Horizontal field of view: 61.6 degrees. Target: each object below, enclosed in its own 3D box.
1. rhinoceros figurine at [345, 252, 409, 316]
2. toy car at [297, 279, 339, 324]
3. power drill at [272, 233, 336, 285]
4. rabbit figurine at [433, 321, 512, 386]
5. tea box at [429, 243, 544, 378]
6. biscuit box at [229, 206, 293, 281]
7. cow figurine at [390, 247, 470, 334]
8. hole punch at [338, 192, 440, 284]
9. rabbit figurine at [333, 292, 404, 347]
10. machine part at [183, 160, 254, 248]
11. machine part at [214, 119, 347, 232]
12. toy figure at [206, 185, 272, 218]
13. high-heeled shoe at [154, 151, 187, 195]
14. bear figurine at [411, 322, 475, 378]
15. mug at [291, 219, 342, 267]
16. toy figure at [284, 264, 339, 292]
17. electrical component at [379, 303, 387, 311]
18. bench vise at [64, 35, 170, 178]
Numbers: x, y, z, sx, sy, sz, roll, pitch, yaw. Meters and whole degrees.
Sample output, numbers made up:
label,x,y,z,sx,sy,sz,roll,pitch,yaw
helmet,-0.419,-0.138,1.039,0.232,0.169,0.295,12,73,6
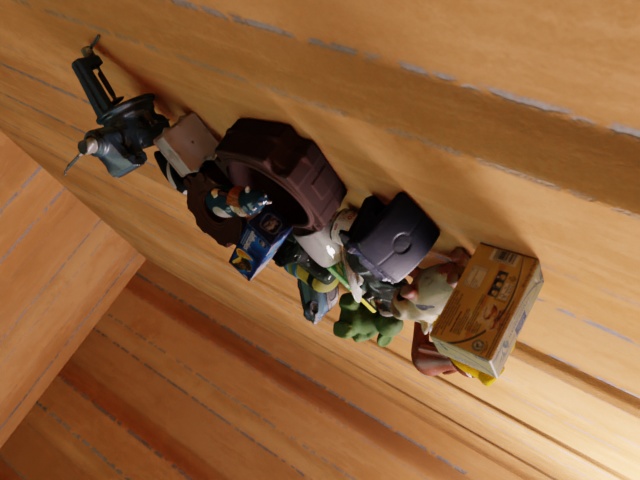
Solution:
label,x,y,z,sx,sy,sz,roll,pitch,yaw
rhinoceros figurine,0.120,0.080,1.045,0.112,0.073,0.190,-19,129,28
toy car,-0.001,0.133,1.407,0.103,0.162,0.109,-10,156,-10
power drill,-0.072,0.015,1.193,0.232,0.086,0.207,35,178,21
rabbit figurine,0.296,0.161,1.007,0.163,0.122,0.173,36,151,26
tea box,0.245,0.099,0.782,0.098,0.169,0.068,21,159,39
biscuit box,-0.116,0.010,1.010,0.063,0.059,0.202,44,150,3
cow figurine,0.201,0.095,0.933,0.127,0.085,0.195,38,139,-25
hole punch,0.114,-0.004,0.845,0.092,0.116,0.142,-4,141,50
rabbit figurine,0.142,0.224,1.405,0.170,0.121,0.159,2,151,33
machine part,-0.201,-0.069,1.086,0.180,0.056,0.179,25,134,29
machine part,-0.070,-0.108,0.928,0.202,0.087,0.200,20,158,41
toy figure,-0.144,-0.066,0.938,0.064,0.057,0.155,-3,-173,-40
high-heeled shoe,-0.272,-0.158,1.170,0.249,0.086,0.145,28,157,7
bear figurine,0.304,0.249,1.223,0.120,0.132,0.196,40,143,-23
mug,-0.002,-0.003,1.080,0.107,0.081,0.110,60,-179,-32
toy figure,-0.030,0.067,1.317,0.180,0.089,0.082,21,167,28
electrical component,0.184,0.155,1.259,0.078,0.045,0.102,10,176,-26
bench vise,-0.393,-0.242,1.000,0.129,0.223,0.240,-18,103,41
